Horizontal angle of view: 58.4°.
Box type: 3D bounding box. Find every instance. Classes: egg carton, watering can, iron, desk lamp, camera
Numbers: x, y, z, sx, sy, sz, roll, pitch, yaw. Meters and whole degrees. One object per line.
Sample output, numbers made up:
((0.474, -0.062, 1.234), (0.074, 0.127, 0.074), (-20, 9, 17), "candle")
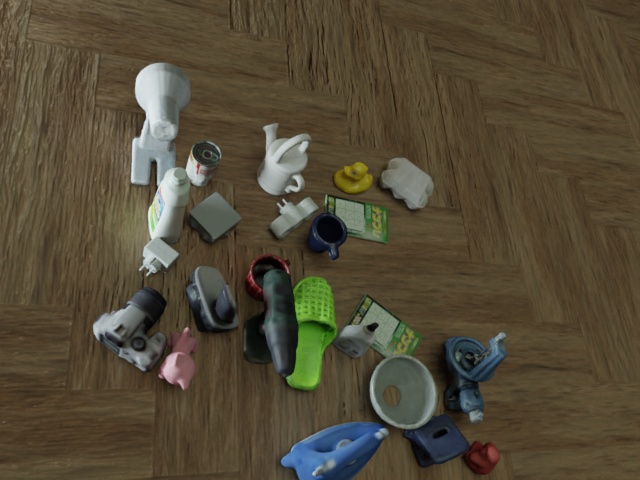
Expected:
((0.240, -0.156, 1.578), (0.150, 0.069, 0.107), (35, 58, -4), "egg carton")
((-0.086, -0.202, 1.387), (0.173, 0.193, 0.101), (41, 57, 0), "watering can")
((0.060, 0.432, 1.175), (0.259, 0.141, 0.118), (-20, 75, -29), "iron")
((-0.357, -0.257, 1.287), (0.118, 0.213, 0.203), (3, 65, -21), "desk lamp")
((-0.357, 0.169, 1.149), (0.143, 0.100, 0.137), (37, 57, -3), "camera")

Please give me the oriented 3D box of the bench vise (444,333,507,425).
((0.374, 0.307, 1.323), (0.122, 0.219, 0.207), (-7, 69, -26), "bench vise")

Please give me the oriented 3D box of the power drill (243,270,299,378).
((-0.098, 0.188, 1.186), (0.076, 0.208, 0.229), (5, 64, -20), "power drill")

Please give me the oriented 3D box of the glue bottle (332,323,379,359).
((0.090, 0.214, 1.274), (0.078, 0.173, 0.037), (36, 57, -3), "glue bottle")

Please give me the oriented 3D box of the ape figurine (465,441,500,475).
((0.379, 0.496, 1.310), (0.078, 0.092, 0.076), (6, 64, -20), "ape figurine")

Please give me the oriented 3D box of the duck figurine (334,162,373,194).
((0.098, -0.172, 1.515), (0.105, 0.086, 0.077), (5, 64, -20), "duck figurine")

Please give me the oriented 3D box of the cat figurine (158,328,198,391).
((-0.278, 0.237, 1.140), (0.067, 0.117, 0.128), (16, 61, -15), "cat figurine")

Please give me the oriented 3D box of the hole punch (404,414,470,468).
((0.262, 0.447, 1.284), (0.109, 0.091, 0.101), (-14, 72, -28), "hole punch")

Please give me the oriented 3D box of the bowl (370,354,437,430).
((0.178, 0.350, 1.305), (0.168, 0.074, 0.167), (10, 63, -19), "bowl")

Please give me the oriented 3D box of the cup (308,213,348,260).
((0.013, 0.005, 1.389), (0.092, 0.094, 0.117), (-6, 68, -25), "cup")

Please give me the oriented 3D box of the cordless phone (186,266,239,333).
((-0.210, 0.109, 1.191), (0.094, 0.184, 0.147), (-17, 73, -28), "cordless phone")
